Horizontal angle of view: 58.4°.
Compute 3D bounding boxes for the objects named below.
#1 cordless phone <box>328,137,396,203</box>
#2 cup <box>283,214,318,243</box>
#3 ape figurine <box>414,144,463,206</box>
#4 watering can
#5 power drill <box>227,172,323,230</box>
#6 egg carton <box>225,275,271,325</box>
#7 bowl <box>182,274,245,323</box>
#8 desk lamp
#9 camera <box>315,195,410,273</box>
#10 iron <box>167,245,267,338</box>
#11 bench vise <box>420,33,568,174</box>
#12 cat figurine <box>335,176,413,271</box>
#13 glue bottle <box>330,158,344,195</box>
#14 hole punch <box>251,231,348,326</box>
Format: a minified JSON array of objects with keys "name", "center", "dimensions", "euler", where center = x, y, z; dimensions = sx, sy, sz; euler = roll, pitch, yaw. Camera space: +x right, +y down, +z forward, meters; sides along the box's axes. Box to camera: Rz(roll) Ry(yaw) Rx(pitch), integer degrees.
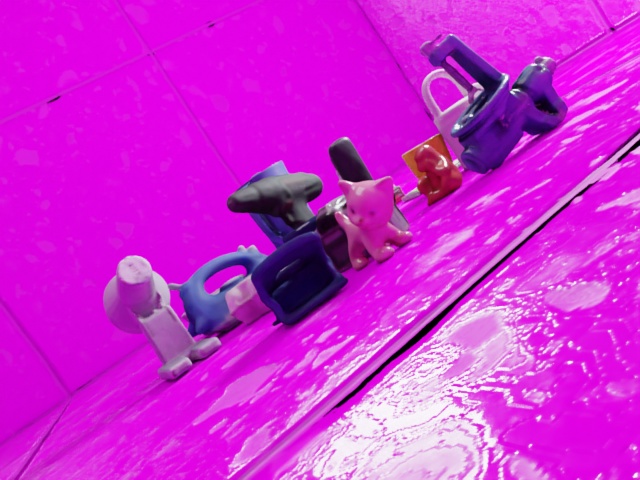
[{"name":"cordless phone","center":[0.049,-0.083,1.043],"dimensions":[0.148,0.185,0.094],"euler":[-36,4,-25]},{"name":"cup","center":[0.009,0.003,0.973],"dimensions":[0.117,0.095,0.092],"euler":[-34,3,4]},{"name":"ape figurine","center":[0.189,-0.115,0.951],"dimensions":[0.076,0.092,0.077],"euler":[-35,4,-12]},{"name":"watering can","center":[0.272,-0.243,1.091],"dimensions":[0.101,0.194,0.172],"euler":[-37,4,-36]},{"name":"power drill","center":[-0.048,-0.034,1.090],"dimensions":[0.075,0.208,0.230],"euler":[-31,5,40]},{"name":"egg carton","center":[-0.104,0.091,1.039],"dimensions":[0.107,0.069,0.150],"euler":[-33,3,18]},{"name":"bowl","center":[-0.223,0.151,1.290],"dimensions":[0.167,0.075,0.167],"euler":[-34,3,3]},{"name":"desk lamp","center":[-0.289,0.131,1.008],"dimensions":[0.118,0.213,0.203],"euler":[-36,4,-28]},{"name":"camera","center":[0.065,-0.033,0.895],"dimensions":[0.143,0.101,0.137],"euler":[-32,4,34]},{"name":"iron","center":[-0.174,0.087,1.161],"dimensions":[0.259,0.141,0.118],"euler":[-36,4,-28]},{"name":"bench vise","center":[0.261,-0.238,0.894],"dimensions":[0.208,0.220,0.121],"euler":[-36,4,-28]},{"name":"cat figurine","center":[0.061,-0.031,0.758],"dimensions":[0.067,0.118,0.127],"euler":[-36,4,-28]},{"name":"glue bottle","center":[0.074,-0.103,1.192],"dimensions":[0.078,0.173,0.037],"euler":[-32,4,24]},{"name":"hole punch","center":[-0.034,0.050,0.742],"dimensions":[0.109,0.091,0.101],"euler":[-35,3,-13]}]
